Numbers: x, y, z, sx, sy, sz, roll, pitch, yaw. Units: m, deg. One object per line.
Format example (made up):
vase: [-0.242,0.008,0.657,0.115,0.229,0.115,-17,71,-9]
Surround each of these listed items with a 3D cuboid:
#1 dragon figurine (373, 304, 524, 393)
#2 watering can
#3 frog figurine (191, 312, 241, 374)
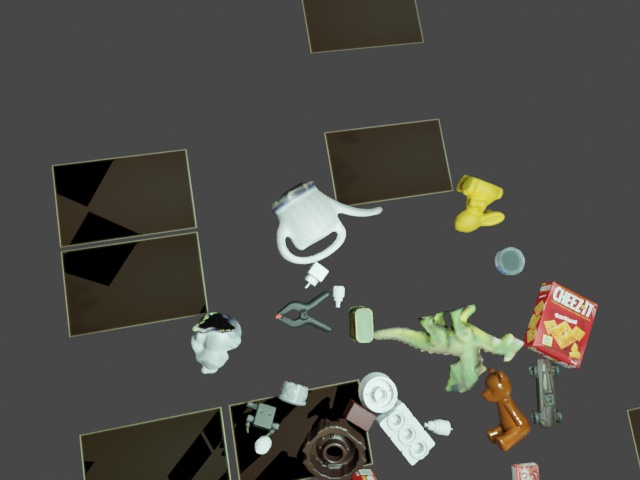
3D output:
dragon figurine: [0.376,0.325,1.495,0.409,0.121,0.244,-17,82,7]
watering can: [0.005,-0.076,1.517,0.351,0.103,0.225,-33,87,-24]
frog figurine: [-0.288,0.287,1.434,0.138,0.125,0.156,-7,120,-17]
